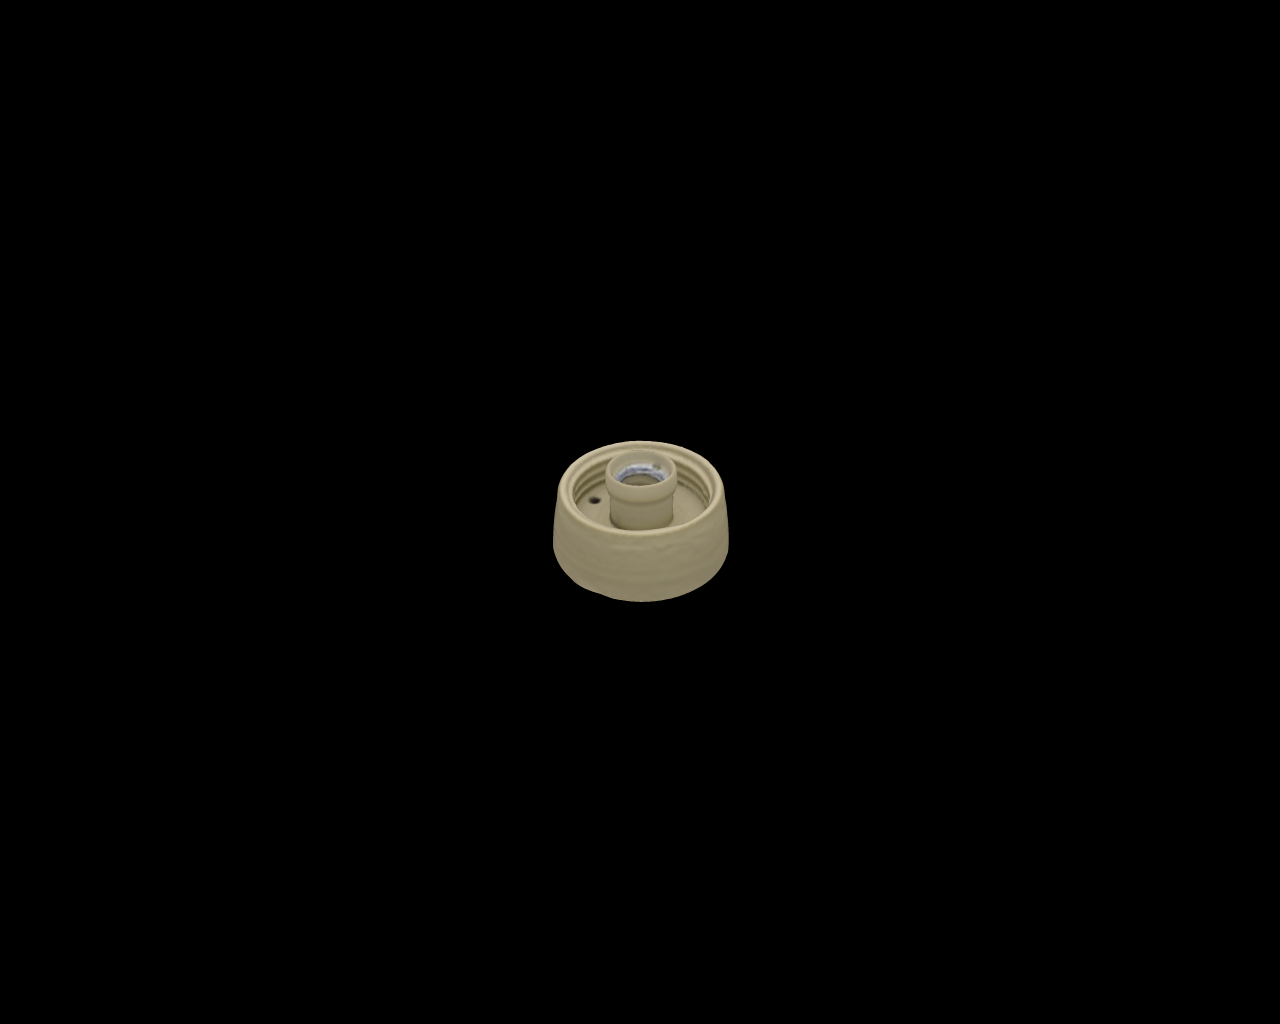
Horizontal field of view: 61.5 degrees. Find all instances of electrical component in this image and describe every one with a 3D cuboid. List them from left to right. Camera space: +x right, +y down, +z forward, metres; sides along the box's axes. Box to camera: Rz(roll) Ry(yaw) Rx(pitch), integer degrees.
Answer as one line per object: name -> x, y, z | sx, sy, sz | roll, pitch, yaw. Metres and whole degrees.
electrical component -> 0.001, -0.003, 0.650 | 0.108, 0.060, 0.108 | 0, 37, 0
